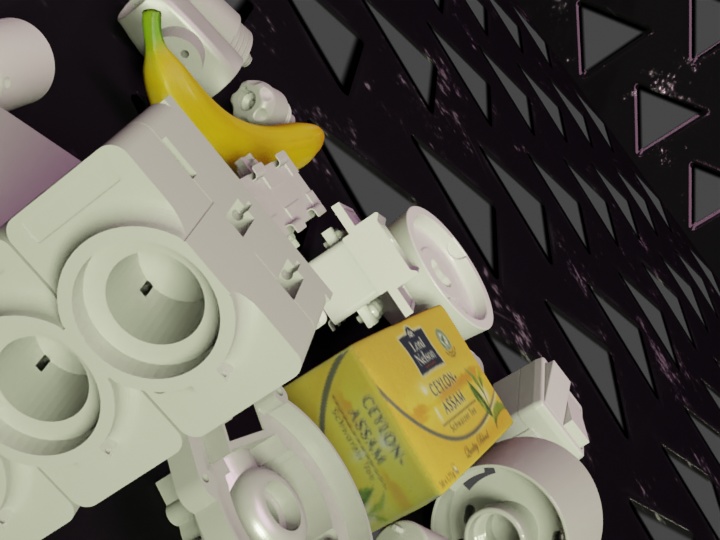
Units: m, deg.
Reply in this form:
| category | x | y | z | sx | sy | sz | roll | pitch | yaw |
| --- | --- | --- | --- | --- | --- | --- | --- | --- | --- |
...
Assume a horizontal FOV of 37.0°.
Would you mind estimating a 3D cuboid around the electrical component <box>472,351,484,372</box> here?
| category | x | y | z | sx | sy | sz | roll | pitch | yaw |
| --- | --- | --- | --- | --- | --- | --- | --- | --- | --- |
| electrical component | 0.079 | 0.077 | 0.831 | 0.035 | 0.035 | 0.061 | 49 | 20 | -18 |

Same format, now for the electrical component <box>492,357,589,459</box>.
| category | x | y | z | sx | sy | sz | roll | pitch | yaw |
| --- | --- | --- | --- | --- | --- | --- | --- | --- | --- |
| electrical component | 0.146 | 0.123 | 0.871 | 0.061 | 0.061 | 0.096 | 52 | 22 | -12 |

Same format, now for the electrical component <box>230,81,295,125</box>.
| category | x | y | z | sx | sy | sz | roll | pitch | yaw |
| --- | --- | --- | --- | --- | --- | --- | --- | --- | --- |
| electrical component | -0.067 | -0.117 | 0.793 | 0.061 | 0.035 | 0.035 | 16 | 45 | -63 |

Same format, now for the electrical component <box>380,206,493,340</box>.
| category | x | y | z | sx | sy | sz | roll | pitch | yaw |
| --- | --- | --- | --- | --- | --- | --- | --- | --- | --- |
| electrical component | 0.045 | 0.013 | 0.812 | 0.108 | 0.060 | 0.108 | 45 | 24 | -26 |

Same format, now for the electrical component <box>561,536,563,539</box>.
| category | x | y | z | sx | sy | sz | roll | pitch | yaw |
| --- | --- | --- | --- | --- | --- | --- | --- | --- | --- |
| electrical component | 0.145 | 0.196 | 0.789 | 0.066 | 0.048 | 0.055 | 46 | 31 | -26 |

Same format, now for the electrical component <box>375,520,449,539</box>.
| category | x | y | z | sx | sy | sz | roll | pitch | yaw |
| --- | --- | --- | --- | --- | --- | --- | --- | --- | --- |
| electrical component | 0.039 | 0.169 | 0.606 | 0.078 | 0.040 | 0.040 | 36 | 29 | -42 |

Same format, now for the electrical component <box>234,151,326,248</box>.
| category | x | y | z | sx | sy | sz | roll | pitch | yaw |
| --- | --- | --- | --- | --- | --- | --- | --- | --- | --- |
| electrical component | -0.070 | -0.025 | 0.617 | 0.078 | 0.063 | 0.121 | 55 | 21 | -5 |

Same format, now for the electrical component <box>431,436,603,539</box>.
| category | x | y | z | sx | sy | sz | roll | pitch | yaw |
| --- | --- | --- | --- | --- | --- | --- | --- | --- | --- |
| electrical component | 0.095 | 0.158 | 0.664 | 0.064 | 0.099 | 0.099 | -6 | 64 | -60 |

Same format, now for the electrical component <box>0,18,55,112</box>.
| category | x | y | z | sx | sy | sz | roll | pitch | yaw |
| --- | --- | --- | --- | --- | --- | --- | --- | --- | --- |
| electrical component | -0.181 | -0.091 | 0.499 | 0.043 | 0.043 | 0.081 | 53 | 21 | -8 |

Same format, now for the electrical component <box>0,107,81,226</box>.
| category | x | y | z | sx | sy | sz | roll | pitch | yaw |
| --- | --- | --- | --- | --- | --- | --- | --- | --- | --- |
| electrical component | -0.148 | -0.014 | 0.452 | 0.100 | 0.048 | 0.099 | 37 | 28 | -41 |

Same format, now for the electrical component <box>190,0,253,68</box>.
| category | x | y | z | sx | sy | sz | roll | pitch | yaw |
| --- | --- | --- | --- | --- | --- | --- | --- | --- | --- |
| electrical component | -0.108 | -0.174 | 0.774 | 0.081 | 0.043 | 0.043 | 39 | 27 | -38 |

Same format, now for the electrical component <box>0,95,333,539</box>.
| category | x | y | z | sx | sy | sz | roll | pitch | yaw |
| --- | --- | --- | --- | --- | --- | --- | --- | --- | --- |
| electrical component | -0.098 | 0.026 | 0.361 | 0.089 | 0.150 | 0.061 | 51 | 21 | -14 |

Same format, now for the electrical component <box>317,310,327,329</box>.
| category | x | y | z | sx | sy | sz | roll | pitch | yaw |
| --- | --- | --- | --- | --- | --- | --- | --- | --- | --- |
| electrical component | -0.075 | 0.010 | 0.512 | 0.048 | 0.100 | 0.099 | -36 | 94 | -34 |

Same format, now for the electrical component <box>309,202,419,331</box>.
| category | x | y | z | sx | sy | sz | roll | pitch | yaw |
| --- | --- | --- | --- | --- | --- | --- | --- | --- | --- |
| electrical component | 0.000 | 0.000 | 0.694 | 0.078 | 0.063 | 0.121 | 56 | 4 | 1 |

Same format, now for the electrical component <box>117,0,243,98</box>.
| category | x | y | z | sx | sy | sz | roll | pitch | yaw |
| --- | --- | --- | --- | --- | --- | --- | --- | --- | --- |
| electrical component | -0.120 | -0.144 | 0.706 | 0.077 | 0.043 | 0.079 | 45 | 24 | -27 |
